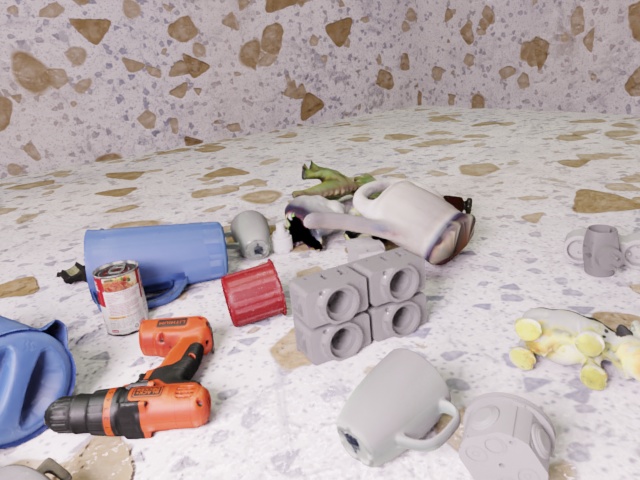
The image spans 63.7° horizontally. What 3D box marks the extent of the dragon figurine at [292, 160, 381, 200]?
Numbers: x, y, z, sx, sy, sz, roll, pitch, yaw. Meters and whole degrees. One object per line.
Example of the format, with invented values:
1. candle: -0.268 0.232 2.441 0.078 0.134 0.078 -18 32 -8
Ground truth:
1. dragon figurine: 0.078 -0.125 1.300 0.243 0.120 0.415 6 16 7

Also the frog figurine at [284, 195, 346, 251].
1. frog figurine: 0.003 -0.056 1.119 0.136 0.121 0.162 -14 19 48

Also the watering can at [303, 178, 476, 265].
1. watering can: 0.145 -0.031 0.930 0.226 0.102 0.352 34 36 25
